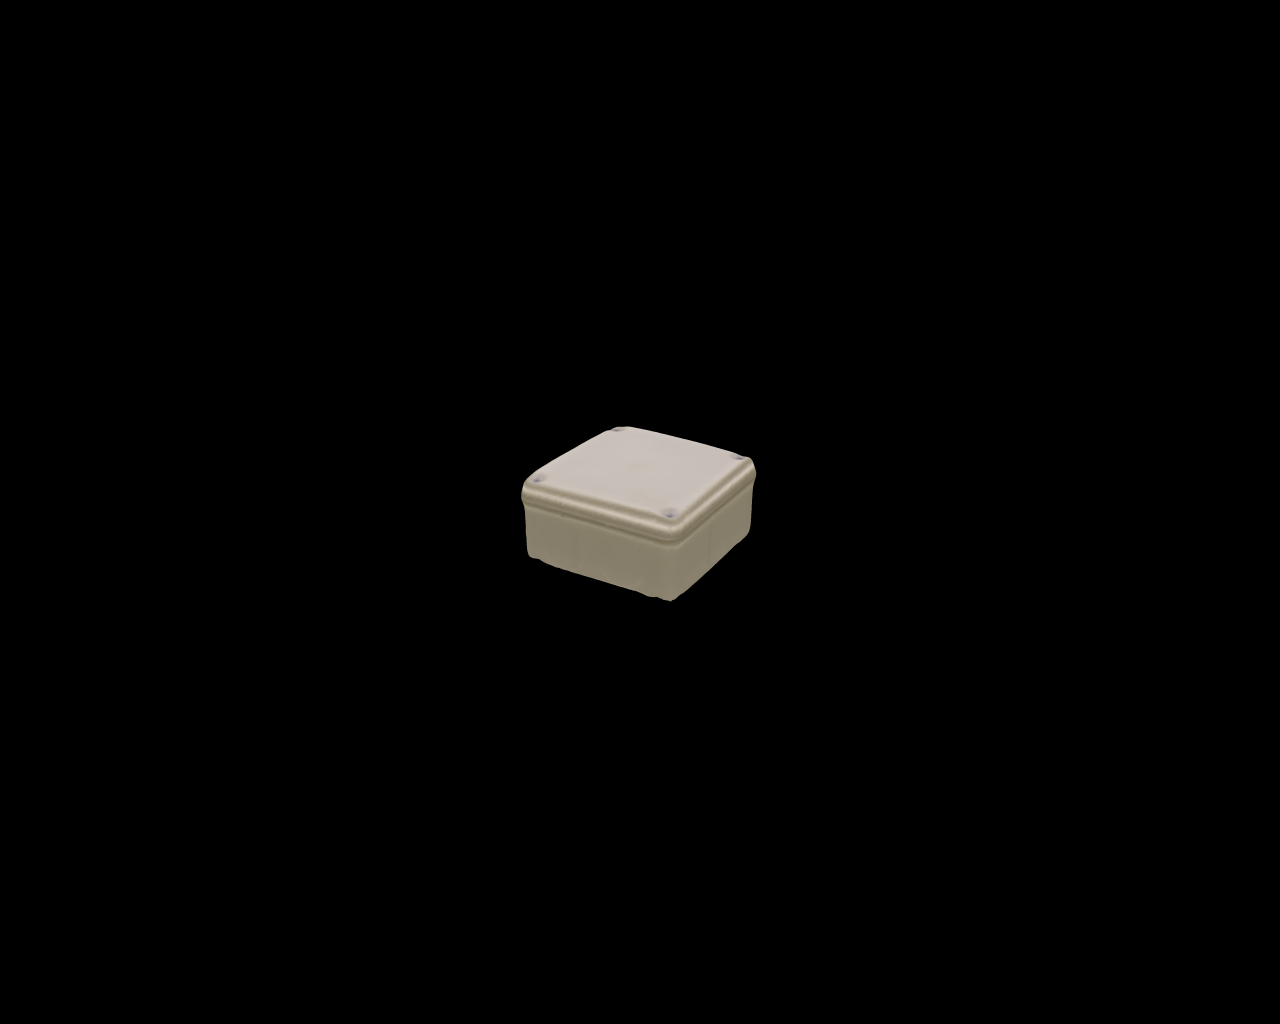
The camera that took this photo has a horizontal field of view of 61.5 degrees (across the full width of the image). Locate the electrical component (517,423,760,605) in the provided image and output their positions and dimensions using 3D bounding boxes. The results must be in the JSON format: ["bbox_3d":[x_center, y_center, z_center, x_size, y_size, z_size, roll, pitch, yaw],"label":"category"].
[{"bbox_3d":[0.001,-0.003,0.650,0.109,0.056,0.109,16,31,28],"label":"electrical component"}]
